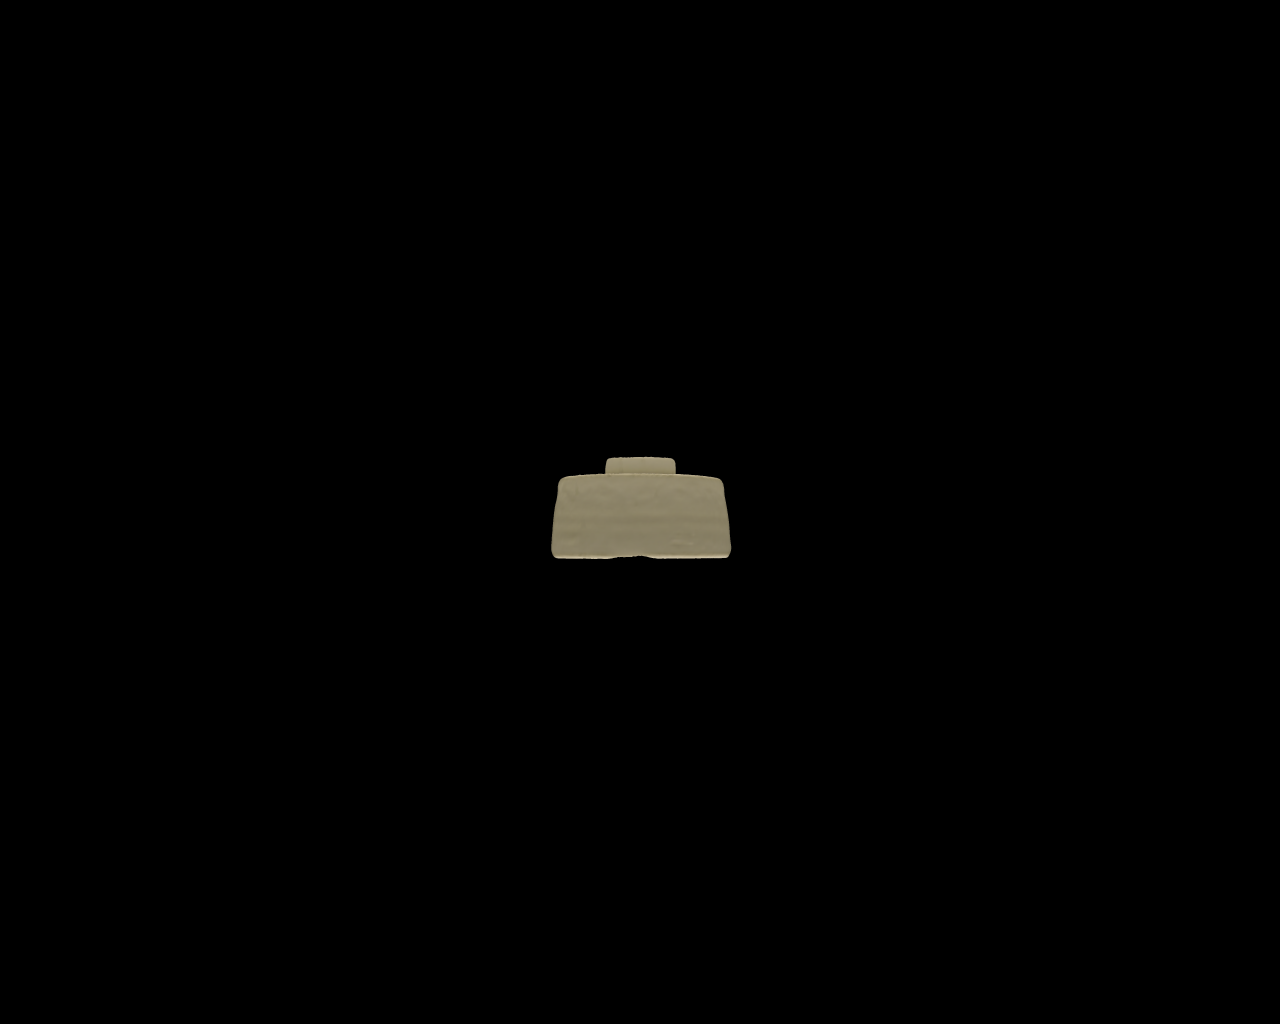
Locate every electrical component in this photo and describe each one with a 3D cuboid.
[{"bbox_3d":[0.001,-0.003,0.650,0.108,0.060,0.108,0,-2,0],"label":"electrical component"}]
